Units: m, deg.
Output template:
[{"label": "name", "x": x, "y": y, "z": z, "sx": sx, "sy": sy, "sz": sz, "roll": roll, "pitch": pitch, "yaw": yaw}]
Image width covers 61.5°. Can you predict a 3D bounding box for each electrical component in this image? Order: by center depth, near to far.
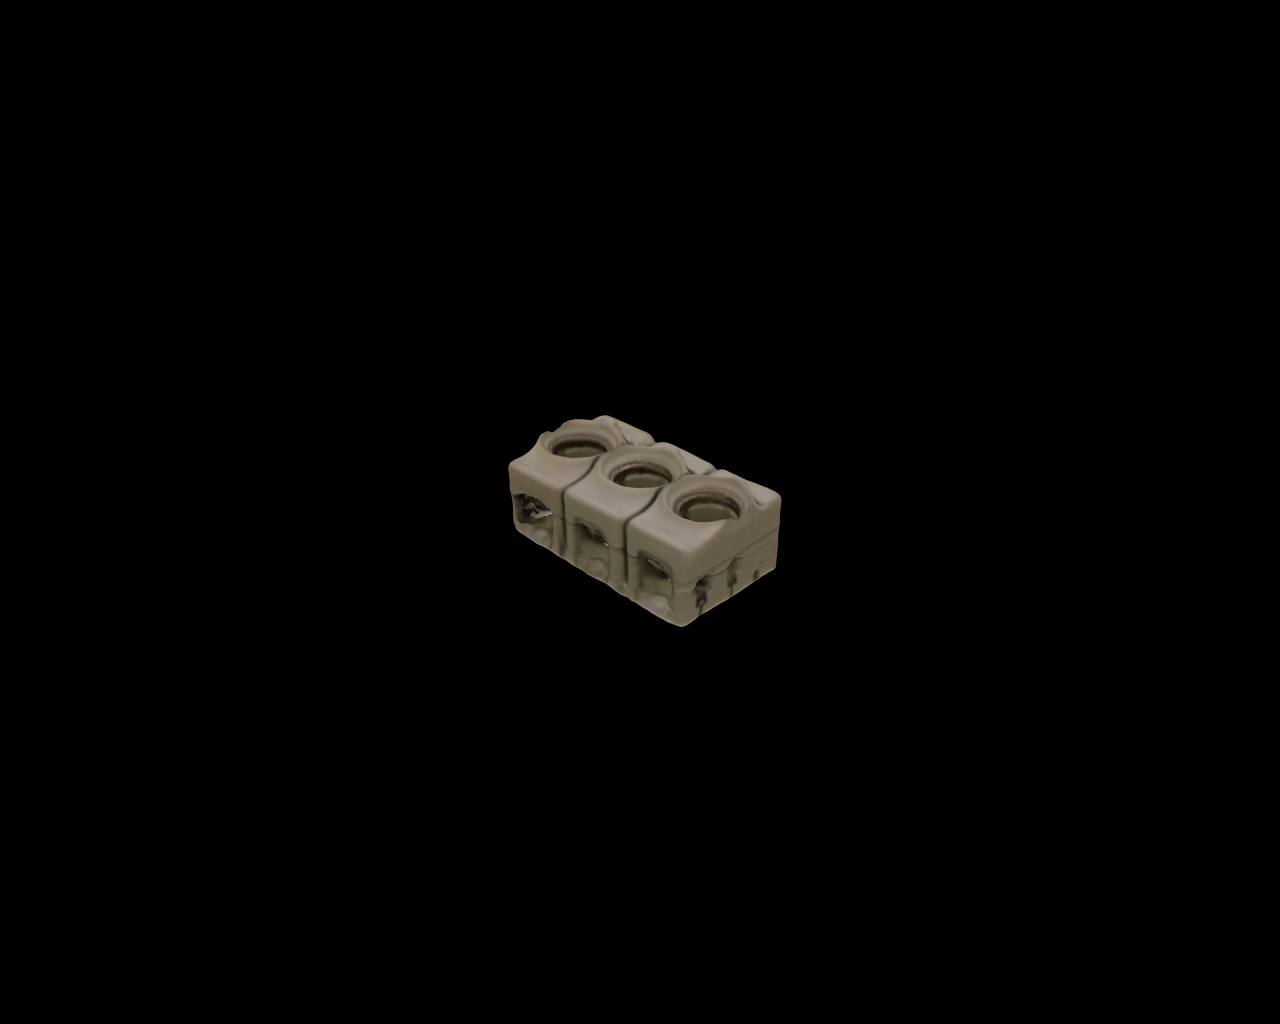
[{"label": "electrical component", "x": 0.001, "y": -0.003, "z": 0.650, "sx": 0.150, "sy": 0.061, "sz": 0.090, "roll": 27, "pitch": 42, "yaw": 36}]
